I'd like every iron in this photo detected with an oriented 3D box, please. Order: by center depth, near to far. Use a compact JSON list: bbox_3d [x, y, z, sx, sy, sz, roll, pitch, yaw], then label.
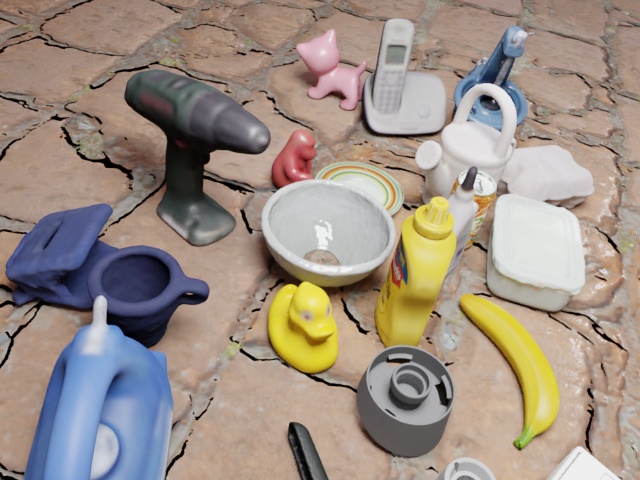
[{"bbox_3d":[-0.186,0.176,0.453,0.119,0.141,0.258,2,45,-9],"label":"iron"}]

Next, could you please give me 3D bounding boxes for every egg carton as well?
[{"bbox_3d":[0.340,-0.093,0.886,0.150,0.069,0.107,-9,47,-20],"label":"egg carton"}]

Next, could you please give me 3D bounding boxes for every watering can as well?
[{"bbox_3d":[0.210,-0.121,0.798,0.100,0.194,0.173,32,48,21],"label":"watering can"}]

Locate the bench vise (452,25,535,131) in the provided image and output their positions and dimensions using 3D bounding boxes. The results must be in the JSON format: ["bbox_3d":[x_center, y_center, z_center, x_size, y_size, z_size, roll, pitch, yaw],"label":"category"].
[{"bbox_3d":[0.270,-0.261,0.934,0.122,0.220,0.207,-2,45,-13],"label":"bench vise"}]

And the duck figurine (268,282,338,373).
[{"bbox_3d":[-0.015,0.081,0.624,0.078,0.086,0.104,-14,49,-24],"label":"duck figurine"}]

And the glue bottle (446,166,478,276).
[{"bbox_3d":[0.162,-0.020,0.700,0.037,0.173,0.078,37,50,25],"label":"glue bottle"}]

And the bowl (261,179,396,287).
[{"bbox_3d":[0.007,0.003,0.717,0.167,0.075,0.167,6,44,-5],"label":"bowl"}]

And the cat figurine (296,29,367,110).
[{"bbox_3d":[0.022,-0.305,1.003,0.127,0.118,0.067,19,44,9],"label":"cat figurine"}]

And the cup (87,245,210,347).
[{"bbox_3d":[-0.174,0.068,0.599,0.118,0.095,0.091,5,44,-6],"label":"cup"}]

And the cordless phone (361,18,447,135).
[{"bbox_3d":[0.149,-0.267,0.941,0.148,0.185,0.094,-5,46,-16],"label":"cordless phone"}]

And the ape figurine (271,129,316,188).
[{"bbox_3d":[-0.029,-0.114,0.817,0.076,0.092,0.078,17,44,6],"label":"ape figurine"}]

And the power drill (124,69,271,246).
[{"bbox_3d":[-0.148,-0.099,0.693,0.229,0.208,0.076,37,50,24],"label":"power drill"}]

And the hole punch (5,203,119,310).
[{"bbox_3d":[-0.287,0.012,0.636,0.101,0.091,0.108,10,44,-1],"label":"hole punch"}]
